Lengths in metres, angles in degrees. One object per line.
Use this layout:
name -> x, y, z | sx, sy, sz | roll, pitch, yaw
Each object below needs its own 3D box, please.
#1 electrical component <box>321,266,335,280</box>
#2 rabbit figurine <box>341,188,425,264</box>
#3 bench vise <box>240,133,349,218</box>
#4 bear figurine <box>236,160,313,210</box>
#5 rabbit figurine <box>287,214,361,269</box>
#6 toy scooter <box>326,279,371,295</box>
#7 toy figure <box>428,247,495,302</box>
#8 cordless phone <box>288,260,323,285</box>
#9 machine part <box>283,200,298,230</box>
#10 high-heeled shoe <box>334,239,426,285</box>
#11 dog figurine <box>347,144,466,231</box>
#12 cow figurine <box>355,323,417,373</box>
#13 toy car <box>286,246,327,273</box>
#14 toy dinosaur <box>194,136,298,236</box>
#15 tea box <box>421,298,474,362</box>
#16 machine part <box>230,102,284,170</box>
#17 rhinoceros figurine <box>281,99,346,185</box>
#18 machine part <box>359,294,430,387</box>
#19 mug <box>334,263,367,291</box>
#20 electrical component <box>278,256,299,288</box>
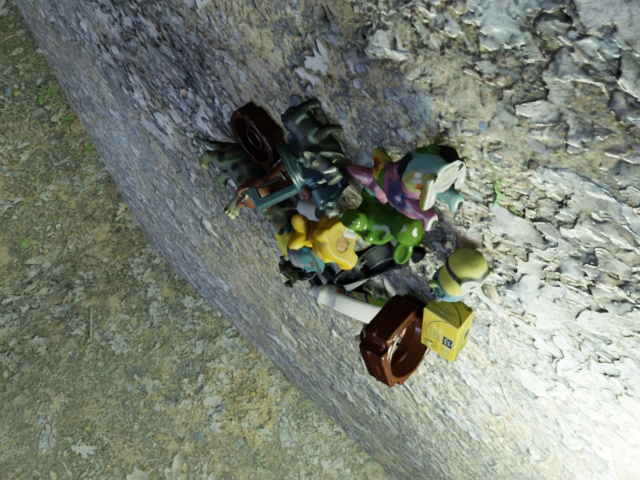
electrical component -> 0.034, 0.109, 1.669 | 0.063, 0.021, 0.094 | 49, 158, 3
rabbit figurine -> 0.150, -0.023, 1.122 | 0.170, 0.121, 0.159 | 20, 150, 54
bench vise -> -0.061, -0.128, 1.225 | 0.129, 0.241, 0.223 | -76, -39, -83
bear figurine -> -0.107, -0.126, 1.331 | 0.132, 0.196, 0.120 | 44, 154, 9
rabbit figurine -> -0.003, -0.004, 1.291 | 0.173, 0.162, 0.121 | 20, 102, 57
toy scooter -> 0.075, 0.146, 1.582 | 0.184, 0.075, 0.135 | -6, 125, 56
toy figure -> 0.278, 0.076, 1.101 | 0.089, 0.082, 0.180 | 45, 160, 4
cordless phone -> -0.017, 0.114, 1.669 | 0.184, 0.089, 0.146 | 55, 157, -4
machine part -> -0.144, -0.108, 1.581 | 0.243, 0.079, 0.079 | 42, 156, 15
high-heeled shoe -> 0.130, 0.058, 1.255 | 0.086, 0.145, 0.249 | 54, 159, -15
dog figurine -> 0.150, -0.123, 0.991 | 0.219, 0.108, 0.191 | 36, 155, 34
cow figurine -> 0.200, 0.308, 1.535 | 0.195, 0.085, 0.127 | 39, 164, 6
toy car -> -0.043, 0.021, 1.503 | 0.162, 0.103, 0.109 | -96, -12, -48
toy dinosaur -> -0.210, -0.189, 1.506 | 0.405, 0.192, 0.131 | 59, -174, 14
tea box -> 0.300, 0.207, 1.278 | 0.098, 0.068, 0.169 | 32, 151, 30
machine part -> -0.158, -0.268, 1.383 | 0.179, 0.056, 0.179 | 41, 157, 22
rhinoceros figurine -> -0.008, -0.205, 1.138 | 0.190, 0.112, 0.073 | 56, 155, 4
machine part -> 0.201, 0.255, 1.363 | 0.087, 0.201, 0.200 | 23, 146, 39
mug -> 0.082, 0.073, 1.453 | 0.107, 0.081, 0.109 | 57, 166, 3
electrical component -> -0.098, 0.101, 1.633 | 0.078, 0.045, 0.102 | 38, 155, 20
